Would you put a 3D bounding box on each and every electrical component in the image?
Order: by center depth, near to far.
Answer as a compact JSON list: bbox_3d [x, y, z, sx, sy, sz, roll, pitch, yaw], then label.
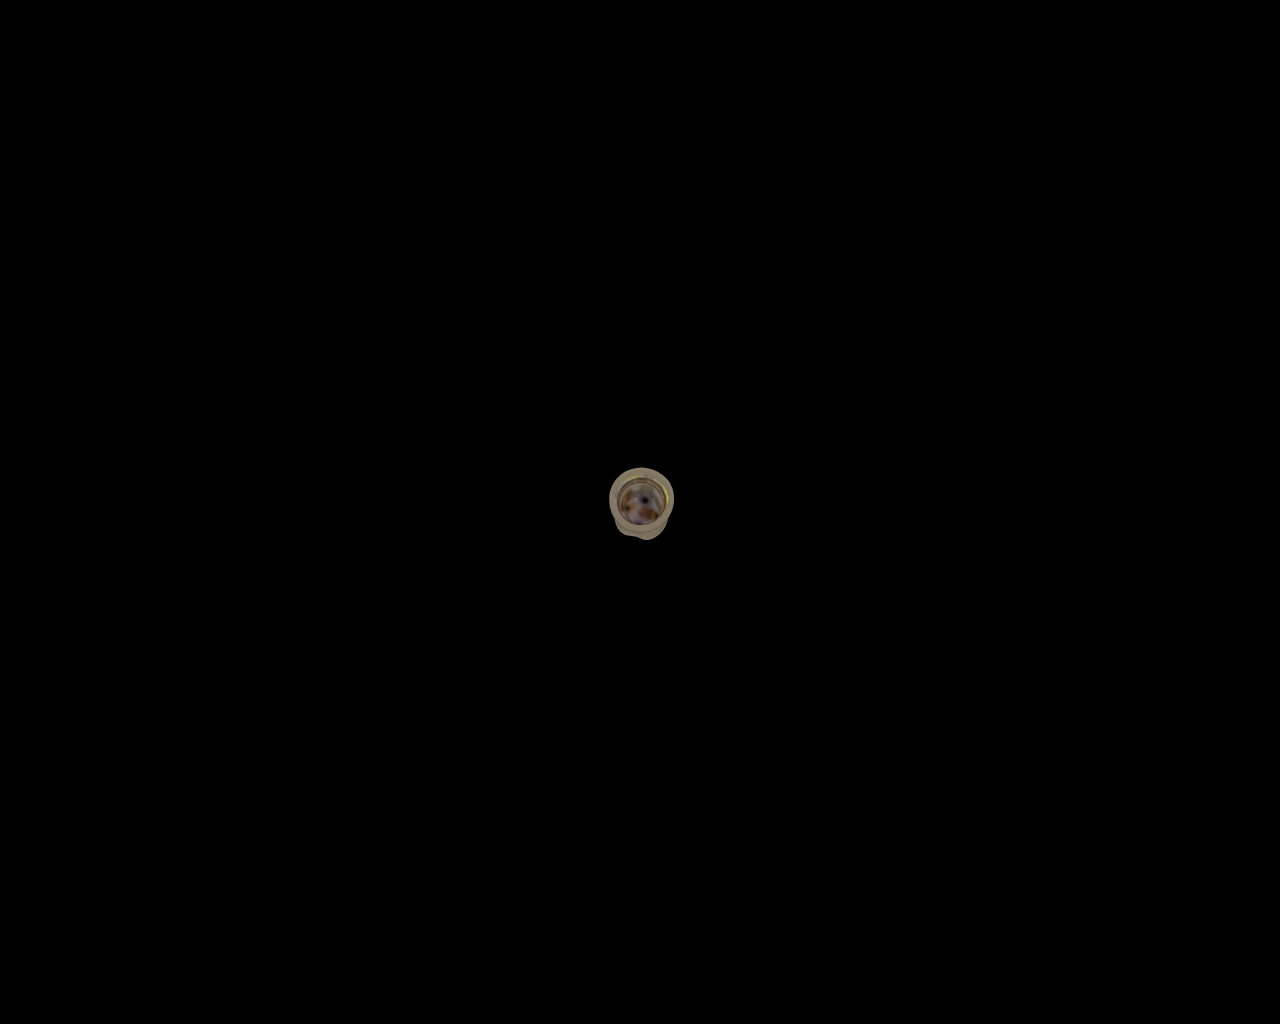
[{"bbox_3d":[0.001,-0.003,0.650,0.040,0.040,0.046,0,-16,0],"label":"electrical component"}]
